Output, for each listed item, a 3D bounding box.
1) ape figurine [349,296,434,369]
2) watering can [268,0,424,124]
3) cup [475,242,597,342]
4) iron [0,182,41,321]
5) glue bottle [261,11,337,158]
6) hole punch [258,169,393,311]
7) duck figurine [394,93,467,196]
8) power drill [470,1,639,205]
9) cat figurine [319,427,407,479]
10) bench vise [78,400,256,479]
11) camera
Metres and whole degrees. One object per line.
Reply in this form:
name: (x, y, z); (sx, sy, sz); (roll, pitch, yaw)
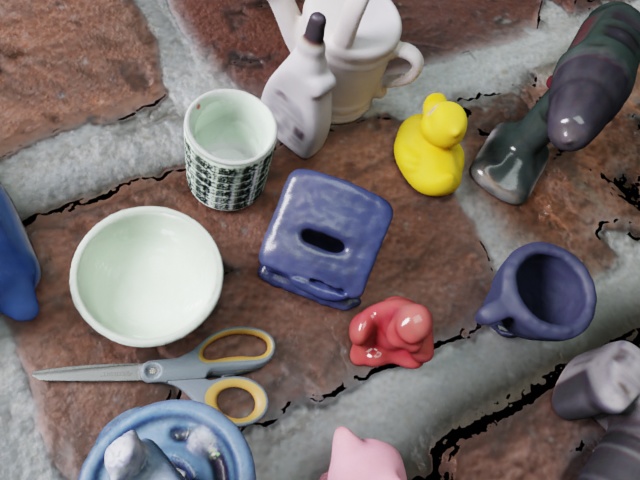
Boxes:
ape figurine: (0.072, 0.081, 0.512); (0.078, 0.092, 0.076); (39, 65, 6)
watering can: (0.022, -0.212, 0.570); (0.173, 0.194, 0.101); (5, 66, -10)
cup: (0.185, 0.064, 0.543); (0.118, 0.095, 0.091); (-19, 72, -19)
iron: (-0.324, -0.042, 0.452); (0.119, 0.141, 0.258); (-25, 75, -20)
glue bottle: (-0.016, -0.150, 0.547); (0.078, 0.173, 0.037); (43, 66, 8)
hole punch: (0.005, 0.002, 0.532); (0.108, 0.091, 0.101); (20, 65, -3)
duck figurine: (0.127, -0.105, 0.607); (0.077, 0.086, 0.104); (-5, 69, -14)
power drill: (0.236, -0.124, 0.570); (0.075, 0.208, 0.230); (33, 65, 4)
cat figurine: (0.038, 0.209, 0.436); (0.067, 0.117, 0.128); (-2, 68, -12)
bench vise: (-0.069, 0.179, 0.370); (0.207, 0.219, 0.121); (30, 65, 2)
camera: (0.279, 0.183, 0.509); (0.143, 0.100, 0.137); (44, 66, 8)
